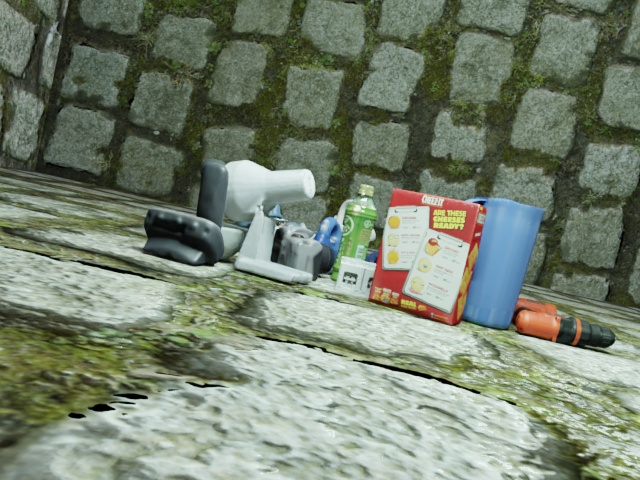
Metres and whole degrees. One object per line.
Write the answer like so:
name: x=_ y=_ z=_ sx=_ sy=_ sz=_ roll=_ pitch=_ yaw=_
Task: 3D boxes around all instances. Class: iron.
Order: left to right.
iron: x=0.013 y=0.005 z=1.432 sx=0.118 sy=0.141 sz=0.258 roll=13 pitch=3 yaw=7

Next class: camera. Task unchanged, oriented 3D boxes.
camera: x=-0.028 y=0.027 z=1.225 sx=0.137 sy=0.101 sz=0.142 roll=11 pitch=3 yaw=-32

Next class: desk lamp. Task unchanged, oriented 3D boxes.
desk lamp: x=-0.099 y=-0.041 z=1.099 sx=0.202 sy=0.213 sz=0.118 roll=14 pitch=3 yaw=22

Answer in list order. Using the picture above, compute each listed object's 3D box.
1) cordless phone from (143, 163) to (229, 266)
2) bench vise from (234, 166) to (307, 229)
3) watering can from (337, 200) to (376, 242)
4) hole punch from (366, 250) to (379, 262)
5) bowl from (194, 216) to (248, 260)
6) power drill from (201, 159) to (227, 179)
cordless phone: x=-0.236 y=-0.054 z=1.040 sx=0.147 sy=0.185 sz=0.094 roll=13 pitch=3 yaw=9
bench vise: x=-0.113 y=-0.062 z=1.395 sx=0.207 sy=0.220 sz=0.122 roll=13 pitch=3 yaw=12
watering can: x=0.077 y=-0.017 z=1.617 sx=0.100 sy=0.194 sz=0.173 roll=15 pitch=3 yaw=35
hole punch: x=0.166 y=0.062 z=1.508 sx=0.109 sy=0.091 sz=0.100 roll=11 pitch=3 yaw=-34
bowl: x=-0.225 y=-0.001 z=1.155 sx=0.167 sy=0.075 sz=0.167 roll=13 pitch=3 yaw=0
power drill: x=-0.247 y=-0.081 z=1.292 sx=0.076 sy=0.208 sz=0.229 roll=11 pitch=3 yaw=-25
